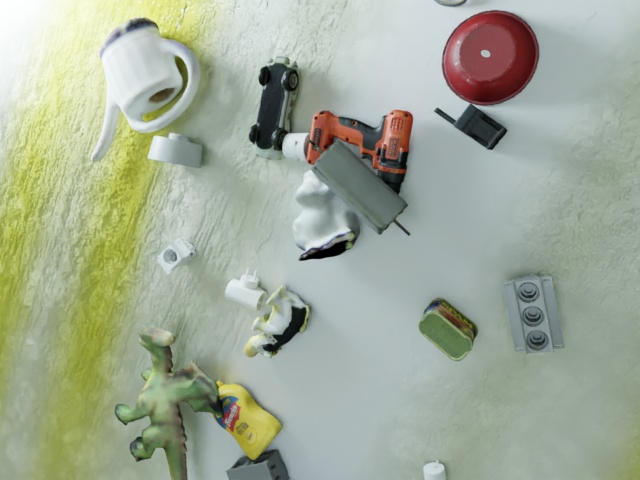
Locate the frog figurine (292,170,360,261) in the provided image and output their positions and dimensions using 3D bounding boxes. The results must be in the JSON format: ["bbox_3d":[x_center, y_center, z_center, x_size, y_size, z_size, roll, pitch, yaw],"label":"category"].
[{"bbox_3d":[0.003,-0.049,0.982,0.135,0.162,0.122,-33,-26,35],"label":"frog figurine"}]

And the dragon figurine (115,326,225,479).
[{"bbox_3d":[-0.303,0.374,1.107,0.240,0.412,0.123,-31,-6,31],"label":"dragon figurine"}]

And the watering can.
[{"bbox_3d":[-0.406,-0.325,1.102,0.345,0.225,0.104,-26,-4,22],"label":"watering can"}]
